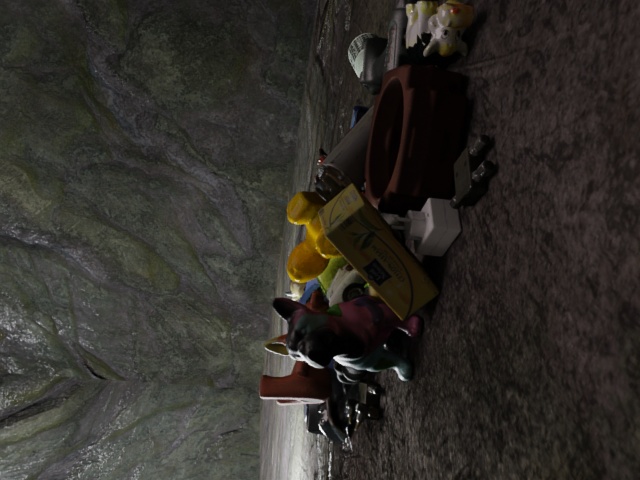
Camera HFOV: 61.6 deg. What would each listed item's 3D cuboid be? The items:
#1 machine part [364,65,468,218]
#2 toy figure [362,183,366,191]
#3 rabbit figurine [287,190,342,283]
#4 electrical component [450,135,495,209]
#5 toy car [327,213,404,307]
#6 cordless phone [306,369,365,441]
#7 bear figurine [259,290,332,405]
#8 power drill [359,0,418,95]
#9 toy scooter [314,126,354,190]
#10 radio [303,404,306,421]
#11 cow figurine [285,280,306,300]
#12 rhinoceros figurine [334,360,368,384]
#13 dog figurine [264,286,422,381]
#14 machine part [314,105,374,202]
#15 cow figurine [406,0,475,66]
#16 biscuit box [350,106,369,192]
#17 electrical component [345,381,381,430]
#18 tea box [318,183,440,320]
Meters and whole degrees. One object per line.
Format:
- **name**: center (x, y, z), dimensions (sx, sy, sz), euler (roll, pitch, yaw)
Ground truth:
- **machine part**: center (0.131, -0.139, 0.766), dimensions (0.201, 0.087, 0.200), euler (-126, 43, -75)
- **toy figure**: center (0.108, -0.096, 0.966), dimensions (0.154, 0.058, 0.064), euler (-118, 38, -81)
- **rabbit figurine**: center (-0.002, -0.003, 0.948), dimensions (0.162, 0.122, 0.173), euler (-33, -25, -58)
- **electrical component**: center (0.176, -0.077, 0.634), dimensions (0.094, 0.021, 0.063), euler (112, 162, -61)
- **toy car**: center (0.078, 0.033, 0.912), dimensions (0.201, 0.056, 0.073), euler (-58, 10, 7)
- **cordless phone**: center (0.043, 0.308, 1.092), dimensions (0.147, 0.089, 0.184), euler (-92, 24, -45)
- **bear figurine**: center (-0.032, 0.201, 1.002), dimensions (0.120, 0.132, 0.196), euler (49, -143, -62)
- **power drill**: center (0.135, -0.347, 0.942), dimensions (0.207, 0.086, 0.231), euler (-164, 78, -73)
- **toy scooter**: center (0.053, -0.169, 1.048), dimensions (0.184, 0.075, 0.135), euler (-41, 23, -3)
- **radio**: center (0.002, 0.311, 1.310), dimensions (0.230, 0.073, 0.131), euler (-96, 16, -47)
- **cow figurine**: center (-0.017, 0.144, 1.366), dimensions (0.195, 0.127, 0.085), euler (-110, 31, -66)
- **rhinoceros figurine**: center (0.068, 0.182, 0.970), dimensions (0.112, 0.073, 0.190), euler (-107, 24, -65)
- **dog figurine**: center (0.030, 0.125, 0.796), dimensions (0.192, 0.219, 0.108), euler (-108, 29, -67)
- **machine part**: center (0.073, -0.152, 0.913), dimensions (0.243, 0.079, 0.079), euler (-52, -7, -27)
- **cow figurine**: center (0.159, -0.276, 0.736), dimensions (0.167, 0.068, 0.098), euler (-98, 12, -69)
- **biscuit box**: center (0.087, -0.177, 1.135), dimensions (0.059, 0.063, 0.202), euler (-107, 25, -70)
- **electrical component**: center (0.076, 0.286, 0.936), dimensions (0.102, 0.045, 0.078), euler (148, 126, -79)
- **tea box**: center (0.078, 0.015, 0.727), dimensions (0.068, 0.169, 0.098), euler (-38, 22, 9)
